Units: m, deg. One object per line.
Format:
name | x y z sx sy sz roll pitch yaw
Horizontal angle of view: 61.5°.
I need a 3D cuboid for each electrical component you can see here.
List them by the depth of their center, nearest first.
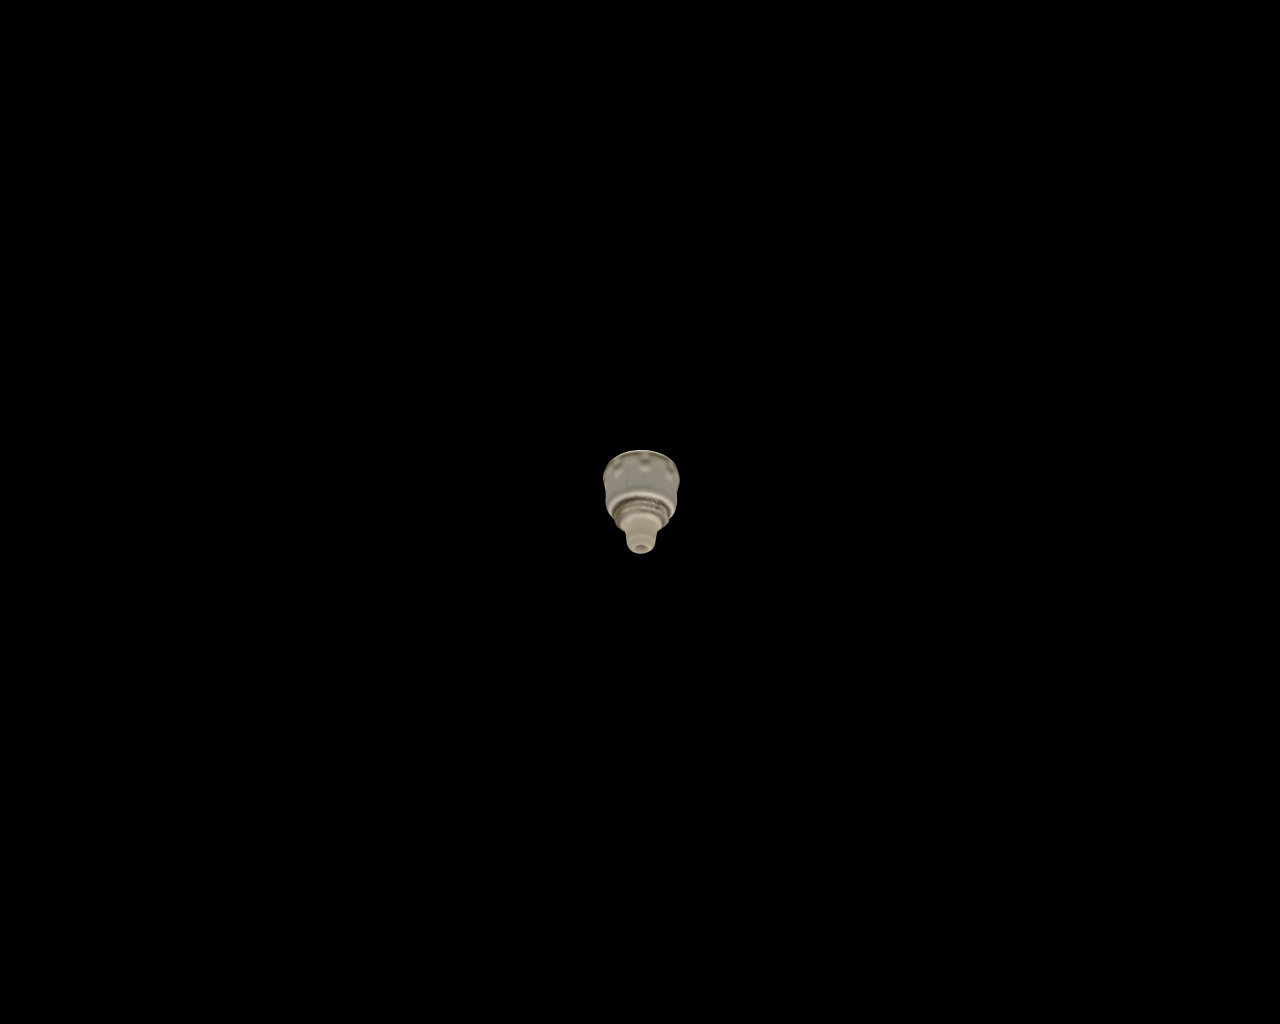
electrical component | 0.001 -0.003 0.650 0.048 0.062 0.048 0 -34 0
